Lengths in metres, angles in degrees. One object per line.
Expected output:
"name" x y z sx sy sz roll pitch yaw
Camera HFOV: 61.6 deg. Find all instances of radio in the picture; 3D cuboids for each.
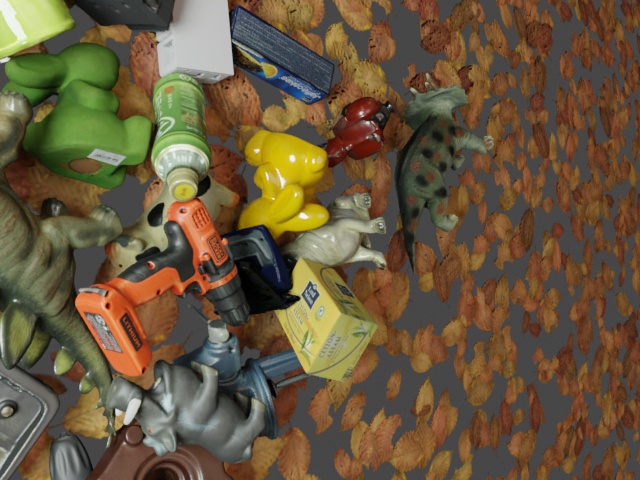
"radio" -0.398 0.156 0.550 0.229 0.073 0.131 50 59 -29

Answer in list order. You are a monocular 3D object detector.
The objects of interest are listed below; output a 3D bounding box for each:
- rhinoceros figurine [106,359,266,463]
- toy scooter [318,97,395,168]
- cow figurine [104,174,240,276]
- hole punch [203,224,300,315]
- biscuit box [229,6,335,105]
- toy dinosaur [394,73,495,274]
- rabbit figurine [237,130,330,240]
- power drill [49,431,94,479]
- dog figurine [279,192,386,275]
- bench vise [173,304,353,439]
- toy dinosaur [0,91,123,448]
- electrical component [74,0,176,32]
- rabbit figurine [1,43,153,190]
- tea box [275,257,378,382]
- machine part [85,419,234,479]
"rhinoceros figurine" -0.155 0.201 0.633 0.190 0.073 0.112 35 71 -27
"toy scooter" 0.076 -0.192 0.934 0.075 0.135 0.184 53 56 -24
"cow figurine" -0.206 -0.016 0.717 0.127 0.086 0.195 43 64 -36
"hole punch" -0.108 0.047 0.774 0.115 0.142 0.092 55 29 -40
"biscuit box" -0.069 -0.289 0.864 0.202 0.059 0.063 20 74 -38
"toy dinosaur" 0.213 -0.151 1.068 0.192 0.131 0.405 31 72 -22
"rabbit figurine" -0.056 -0.065 0.823 0.121 0.163 0.173 39 81 -46
"power drill" -0.227 0.342 0.682 0.207 0.086 0.232 1 79 -45
"dog figurine" -0.002 -0.005 0.899 0.191 0.172 0.121 -12 114 -9
"bench vise" -0.083 0.194 0.774 0.241 0.129 0.223 -13 105 -23
"toy dinosaur" -0.310 0.019 0.547 0.470 0.105 0.198 62 37 -30
"electrical component" -0.247 -0.309 0.662 0.134 0.115 0.058 33 70 -65
"rabbit figurine" -0.296 -0.164 0.652 0.159 0.121 0.170 7 65 -34
"tea box" 0.002 0.107 0.760 0.068 0.170 0.098 21 103 -27
"machine part" -0.190 0.299 0.647 0.179 0.056 0.179 16 61 -32
